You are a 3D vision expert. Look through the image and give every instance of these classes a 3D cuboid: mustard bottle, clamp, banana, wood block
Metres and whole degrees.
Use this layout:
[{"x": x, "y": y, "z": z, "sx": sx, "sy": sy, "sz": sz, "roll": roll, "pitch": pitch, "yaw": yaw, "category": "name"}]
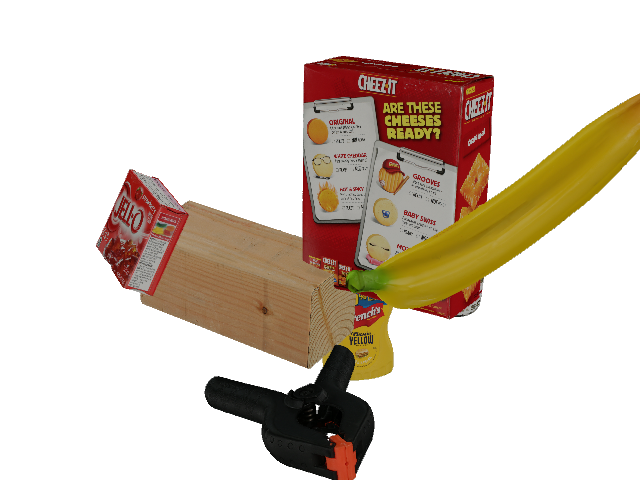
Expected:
[{"x": 0.051, "y": 0.093, "z": 1.438, "sx": 0.096, "sy": 0.192, "sz": 0.058, "roll": -3, "pitch": 21, "yaw": -7, "category": "mustard bottle"}, {"x": -0.020, "y": 0.125, "z": 0.771, "sx": 0.120, "sy": 0.039, "sz": 0.171, "roll": -16, "pitch": 17, "yaw": -5, "category": "clamp"}, {"x": 0.106, "y": -0.013, "z": 0.600, "sx": 0.198, "sy": 0.037, "sz": 0.069, "roll": -33, "pitch": -13, "yaw": -2, "category": "banana"}, {"x": -0.075, "y": 0.041, "z": 1.073, "sx": 0.206, "sy": 0.091, "sz": 0.090, "roll": 19, "pitch": 32, "yaw": 26, "category": "wood block"}]

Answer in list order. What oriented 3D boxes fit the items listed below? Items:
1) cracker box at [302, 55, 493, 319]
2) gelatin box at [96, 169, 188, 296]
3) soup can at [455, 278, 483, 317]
[{"x": 0.068, "y": -0.052, "z": 0.979, "sx": 0.164, "sy": 0.214, "sz": 0.071, "roll": 14, "pitch": 24, "yaw": 31, "category": "cracker box"}, {"x": -0.145, "y": -0.008, "z": 0.855, "sx": 0.030, "sy": 0.073, "sz": 0.089, "roll": 19, "pitch": 14, "yaw": -32, "category": "gelatin box"}, {"x": 0.160, "y": 0.032, "z": 1.258, "sx": 0.068, "sy": 0.102, "sz": 0.068, "roll": 0, "pitch": 38, "yaw": 0, "category": "soup can"}]
